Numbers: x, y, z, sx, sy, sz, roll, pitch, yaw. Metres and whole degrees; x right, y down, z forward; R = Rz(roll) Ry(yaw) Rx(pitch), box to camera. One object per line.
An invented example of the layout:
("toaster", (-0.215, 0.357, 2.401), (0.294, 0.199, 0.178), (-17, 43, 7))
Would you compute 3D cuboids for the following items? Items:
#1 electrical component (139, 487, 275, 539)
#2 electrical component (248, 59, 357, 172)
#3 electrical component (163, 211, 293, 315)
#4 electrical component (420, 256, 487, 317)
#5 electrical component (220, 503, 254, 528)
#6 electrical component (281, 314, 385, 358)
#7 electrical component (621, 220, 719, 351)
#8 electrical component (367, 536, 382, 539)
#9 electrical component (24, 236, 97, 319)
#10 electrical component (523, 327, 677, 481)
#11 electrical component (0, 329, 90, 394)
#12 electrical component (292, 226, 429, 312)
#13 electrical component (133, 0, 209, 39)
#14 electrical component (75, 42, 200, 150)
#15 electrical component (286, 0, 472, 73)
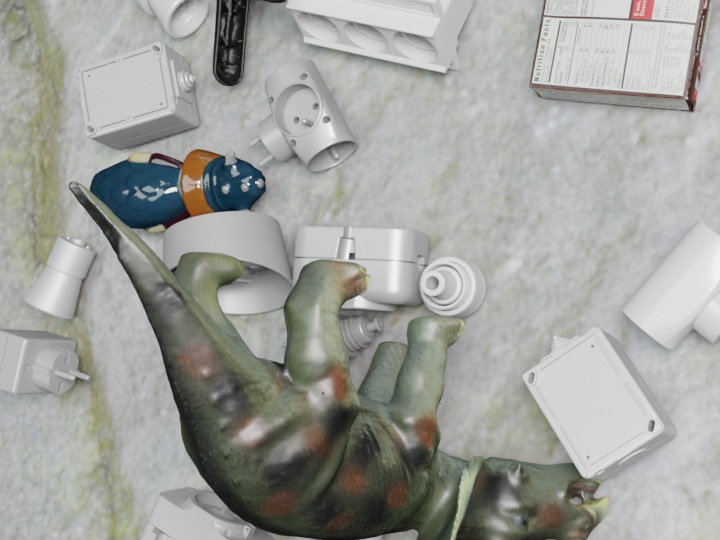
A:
("electrical component", (-0.118, 0.208, 0.833), (0.089, 0.050, 0.055), (26, 96, 24))
("electrical component", (-0.053, -0.110, 0.835), (0.079, 0.044, 0.077), (-33, 73, 19))
("electrical component", (-0.102, -0.005, 0.822), (0.099, 0.099, 0.064), (-15, 73, 22))
("electrical component", (0.062, 0.011, 0.763), (0.043, 0.062, 0.043), (-2, 85, 24))
("electrical component", (-0.070, 0.160, 0.807), (0.064, 0.081, 0.042), (38, 102, 45))
("electrical component", (-0.019, 0.053, 0.808), (0.078, 0.040, 0.040), (-22, 77, 21))
("electrical component", (0.226, 0.022, 0.698), (0.079, 0.044, 0.077), (43, 103, 21))
("electrical component", (-0.001, 0.180, 0.787), (0.043, 0.043, 0.062), (22, 93, 24))
("electrical component", (-0.253, 0.004, 0.918), (0.044, 0.044, 0.065), (25, 91, 24))
("electrical component", (0.158, 0.085, 0.718), (0.062, 0.061, 0.096), (-37, 64, 15))
("electrical component", (-0.263, 0.081, 0.901), (0.077, 0.066, 0.047), (13, 91, 25))
("electrical component", (0.000, 0.000, 0.796), (0.095, 0.054, 0.059), (2, 86, 24))
("electrical component", (-0.159, -0.226, 0.893), (0.055, 0.045, 0.045), (45, 103, 21))
("electrical component", (-0.175, -0.143, 0.888), (0.096, 0.061, 0.061), (-14, 80, 15))
("electrical component", (0.016, -0.196, 0.800), (0.121, 0.078, 0.063), (17, 71, 24))
